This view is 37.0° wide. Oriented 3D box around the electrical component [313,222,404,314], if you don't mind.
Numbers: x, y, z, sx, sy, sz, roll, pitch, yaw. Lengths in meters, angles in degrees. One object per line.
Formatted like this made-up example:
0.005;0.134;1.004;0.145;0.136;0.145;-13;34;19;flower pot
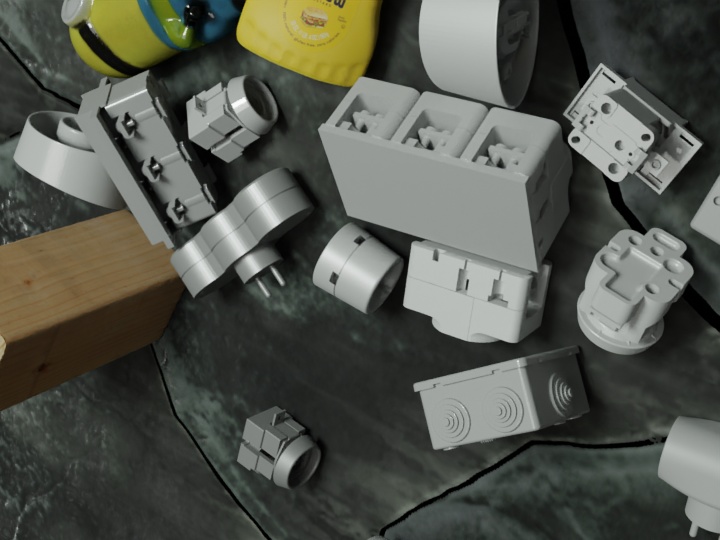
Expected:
0.000;0.000;0.800;0.047;0.055;0.055;33;120;16;electrical component

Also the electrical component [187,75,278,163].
-0.097;-0.118;0.825;0.055;0.066;0.048;-27;54;27;electrical component

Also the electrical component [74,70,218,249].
-0.163;-0.089;0.844;0.063;0.078;0.121;-22;121;7;electrical component

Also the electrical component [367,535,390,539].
0.016;0.261;0.847;0.064;0.099;0.099;27;118;30;electrical component

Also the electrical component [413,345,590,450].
0.100;0.088;0.738;0.100;0.100;0.048;-18;82;35;electrical component

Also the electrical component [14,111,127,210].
-0.237;-0.091;0.898;0.099;0.099;0.064;29;112;22;electrical component

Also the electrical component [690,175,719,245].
0.239;-0.023;0.628;0.083;0.076;0.047;35;121;19;electrical component

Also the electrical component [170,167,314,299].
-0.086;-0.013;0.851;0.138;0.052;0.073;-37;83;35;electrical component

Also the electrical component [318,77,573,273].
0.060;-0.068;0.720;0.150;0.061;0.089;18;149;27;electrical component

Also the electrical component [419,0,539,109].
0.082;-0.153;0.673;0.064;0.099;0.099;15;112;34;electrical component

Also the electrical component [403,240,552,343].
0.081;0.014;0.754;0.089;0.050;0.055;18;113;27;electrical component

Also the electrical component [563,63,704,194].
0.164;-0.086;0.664;0.081;0.064;0.042;43;122;15;electrical component

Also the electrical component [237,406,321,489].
-0.066;0.150;0.894;0.055;0.048;0.066;30;119;30;electrical component

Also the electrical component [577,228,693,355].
0.172;0.017;0.687;0.058;0.078;0.057;34;139;21;electrical component

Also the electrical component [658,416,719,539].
0.235;0.144;0.701;0.077;0.043;0.079;19;114;27;electrical component
